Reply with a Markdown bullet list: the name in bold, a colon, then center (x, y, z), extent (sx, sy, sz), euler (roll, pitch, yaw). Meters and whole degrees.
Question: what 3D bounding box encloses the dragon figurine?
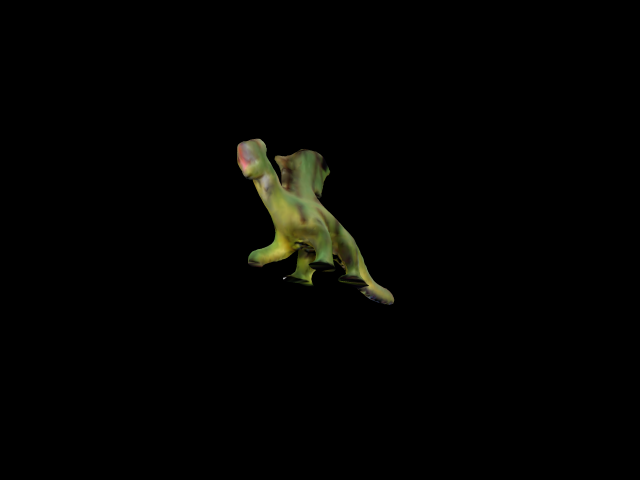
- **dragon figurine**: center (0.003, -0.043, 0.850), extent (0.121, 0.247, 0.406), euler (-16, -28, 33)
